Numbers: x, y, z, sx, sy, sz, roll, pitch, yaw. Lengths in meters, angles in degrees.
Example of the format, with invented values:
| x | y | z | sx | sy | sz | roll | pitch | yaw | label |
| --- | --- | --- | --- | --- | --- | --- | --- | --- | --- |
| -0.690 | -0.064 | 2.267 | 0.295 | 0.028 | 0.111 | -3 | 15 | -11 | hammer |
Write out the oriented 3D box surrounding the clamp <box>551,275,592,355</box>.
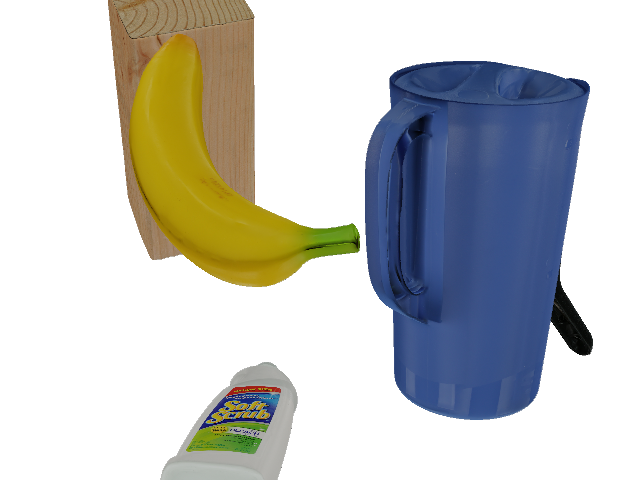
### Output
| x | y | z | sx | sy | sz | roll | pitch | yaw | label |
| --- | --- | --- | --- | --- | --- | --- | --- | --- | --- |
| 0.177 | 0.039 | 0.932 | 0.120 | 0.171 | 0.039 | -23 | 7 | -40 | clamp |

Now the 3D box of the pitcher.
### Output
| x | y | z | sx | sy | sz | roll | pitch | yaw | label |
| --- | --- | --- | --- | --- | --- | --- | --- | --- | --- |
| 0.102 | 0.002 | 0.750 | 0.149 | 0.243 | 0.145 | 1 | 21 | 1 | pitcher |

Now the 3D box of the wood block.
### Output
| x | y | z | sx | sy | sz | roll | pitch | yaw | label |
| --- | --- | --- | --- | --- | --- | --- | --- | --- | --- |
| -0.105 | -0.096 | 0.826 | 0.090 | 0.206 | 0.090 | -12 | 44 | -16 | wood block |

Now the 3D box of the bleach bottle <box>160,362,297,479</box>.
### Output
| x | y | z | sx | sy | sz | roll | pitch | yaw | label |
| --- | --- | --- | --- | --- | --- | --- | --- | --- | --- |
| -0.081 | 0.188 | 1.071 | 0.102 | 0.068 | 0.250 | 2 | 19 | 6 | bleach bottle |

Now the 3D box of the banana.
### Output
| x | y | z | sx | sy | sz | roll | pitch | yaw | label |
| --- | --- | --- | --- | --- | --- | --- | --- | --- | --- |
| -0.055 | -0.035 | 0.512 | 0.069 | 0.037 | 0.198 | -24 | 47 | -15 | banana |
